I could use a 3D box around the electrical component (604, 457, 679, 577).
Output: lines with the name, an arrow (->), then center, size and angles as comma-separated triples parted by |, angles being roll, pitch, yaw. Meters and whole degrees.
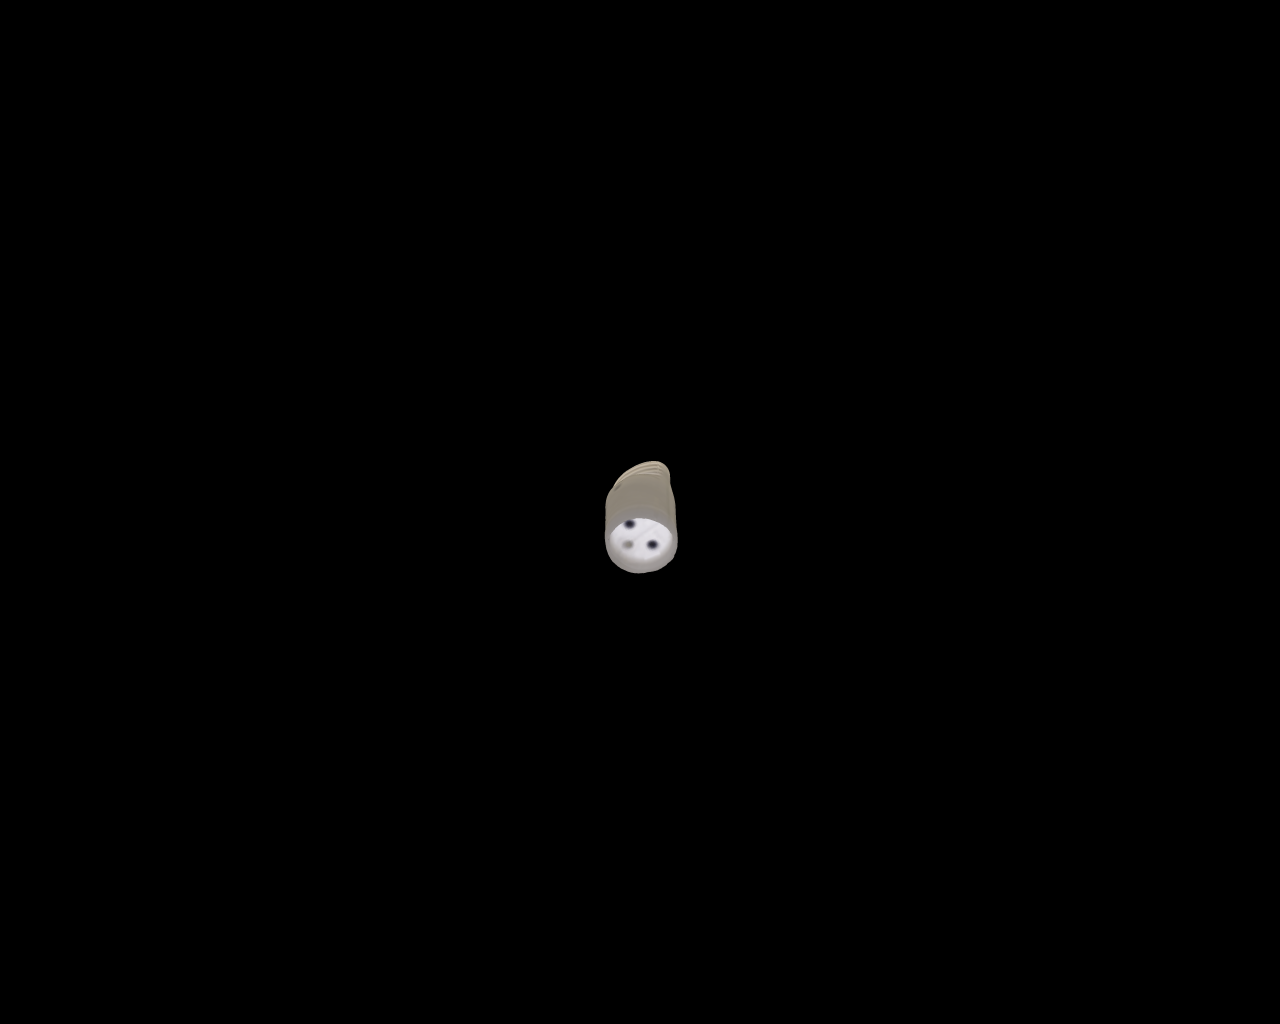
electrical component -> 0.001, -0.003, 0.650 | 0.043, 0.043, 0.081 | 0, 34, 0
